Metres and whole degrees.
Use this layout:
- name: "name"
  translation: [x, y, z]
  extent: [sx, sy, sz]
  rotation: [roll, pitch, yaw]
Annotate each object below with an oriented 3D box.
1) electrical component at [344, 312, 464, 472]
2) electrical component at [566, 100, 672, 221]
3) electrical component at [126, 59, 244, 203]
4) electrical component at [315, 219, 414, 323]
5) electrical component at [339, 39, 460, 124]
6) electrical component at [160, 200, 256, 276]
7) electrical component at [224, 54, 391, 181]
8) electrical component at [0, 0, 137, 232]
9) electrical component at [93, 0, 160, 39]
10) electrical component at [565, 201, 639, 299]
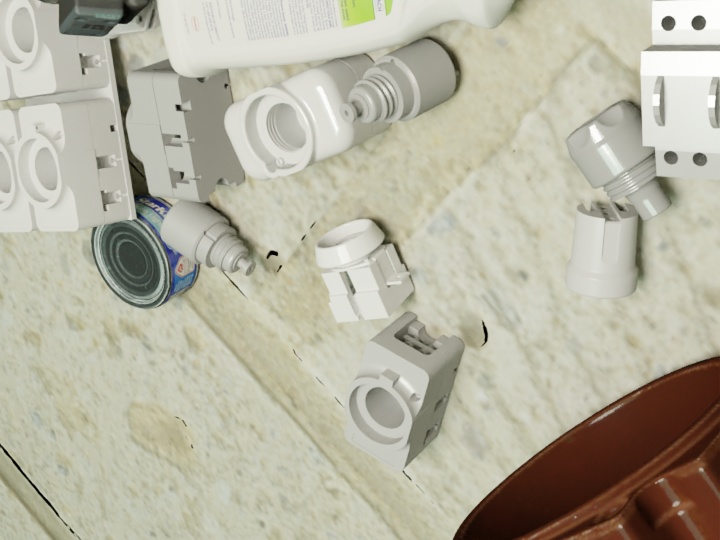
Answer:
- name: "electrical component"
  translation: [0.027, 0.084, 0.724]
  extent: [0.050, 0.056, 0.089]
  rotation: [28, 127, 22]
- name: "electrical component"
  translation: [0.142, -0.056, 0.575]
  extent: [0.043, 0.043, 0.062]
  rotation: [-33, 92, 42]
- name: "electrical component"
  translation: [-0.123, -0.098, 0.746]
  extent: [0.056, 0.050, 0.089]
  rotation: [9, 117, 33]
- name: "electrical component"
  translation: [0.000, 0.000, 0.709]
  extent: [0.066, 0.048, 0.055]
  rotation: [-8, 115, 39]
- name: "electrical component"
  translation: [0.020, -0.105, 0.622]
  extent: [0.040, 0.078, 0.040]
  rotation: [33, 140, 34]
- name: "electrical component"
  translation: [-0.109, -0.021, 0.781]
  extent: [0.078, 0.040, 0.040]
  rotation: [34, 128, 18]
- name: "electrical component"
  translation: [-0.036, -0.094, 0.677]
  extent: [0.095, 0.059, 0.053]
  rotation: [-15, 103, 40]
- name: "electrical component"
  translation: [-0.235, -0.123, 0.785]
  extent: [0.105, 0.060, 0.186]
  rotation: [1, 102, 38]
- name: "electrical component"
  translation: [-0.165, -0.181, 0.743]
  extent: [0.046, 0.040, 0.040]
  rotation: [4, 115, 30]
- name: "electrical component"
  translation: [0.137, -0.012, 0.605]
  extent: [0.040, 0.040, 0.046]
  rotation: [14, 115, 31]
